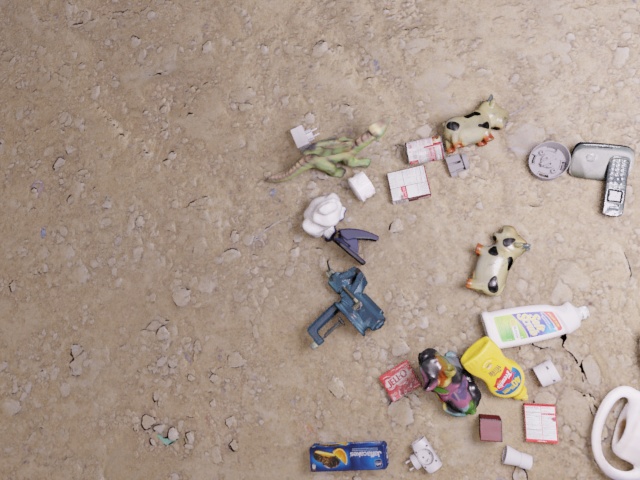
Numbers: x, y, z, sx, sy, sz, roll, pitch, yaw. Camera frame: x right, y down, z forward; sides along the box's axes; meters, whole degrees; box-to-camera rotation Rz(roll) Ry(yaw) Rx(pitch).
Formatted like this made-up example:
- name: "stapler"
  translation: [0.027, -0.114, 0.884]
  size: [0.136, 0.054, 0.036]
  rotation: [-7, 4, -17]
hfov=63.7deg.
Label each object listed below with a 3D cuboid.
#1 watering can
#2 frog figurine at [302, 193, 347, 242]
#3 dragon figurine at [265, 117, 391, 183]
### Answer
- name: "watering can"
  translation: [0.772, 0.405, 1.181]
  size: [0.225, 0.103, 0.349]
  rotation: [25, 86, 16]
- name: "frog figurine"
  translation: [0.004, -0.073, 1.446]
  size: [0.137, 0.158, 0.124]
  rotation: [-44, 71, 4]
- name: "dragon figurine"
  translation: [0.010, -0.247, 1.446]
  size: [0.409, 0.241, 0.123]
  rotation: [-20, 81, 7]
